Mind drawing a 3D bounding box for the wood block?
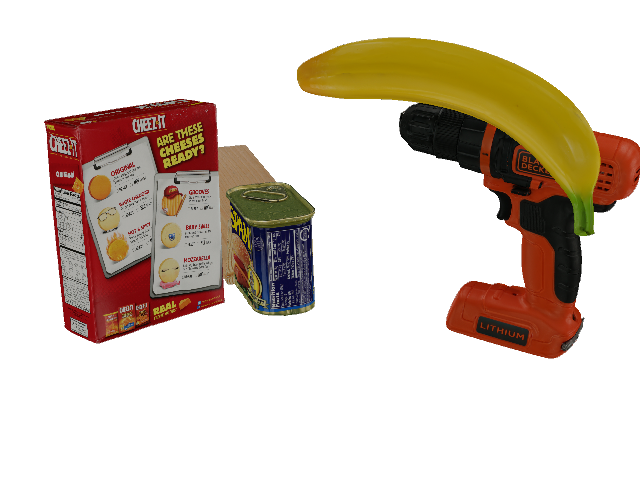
[{"bbox_3d":[-0.103,-0.037,1.322,0.090,0.090,0.206,-7,29,-21],"label":"wood block"}]

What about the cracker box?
[{"bbox_3d":[-0.181,-0.024,1.063,0.163,0.214,0.072,-17,22,-42],"label":"cracker box"}]

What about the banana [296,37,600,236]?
[{"bbox_3d":[0.083,-0.078,0.614,0.198,0.069,0.037,29,-11,15],"label":"banana"}]

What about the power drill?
[{"bbox_3d":[0.142,-0.011,0.824,0.185,0.188,0.057,16,33,25],"label":"power drill"}]

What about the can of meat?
[{"bbox_3d":[-0.041,0.006,0.879,0.057,0.084,0.102,-8,21,-16],"label":"can of meat"}]
